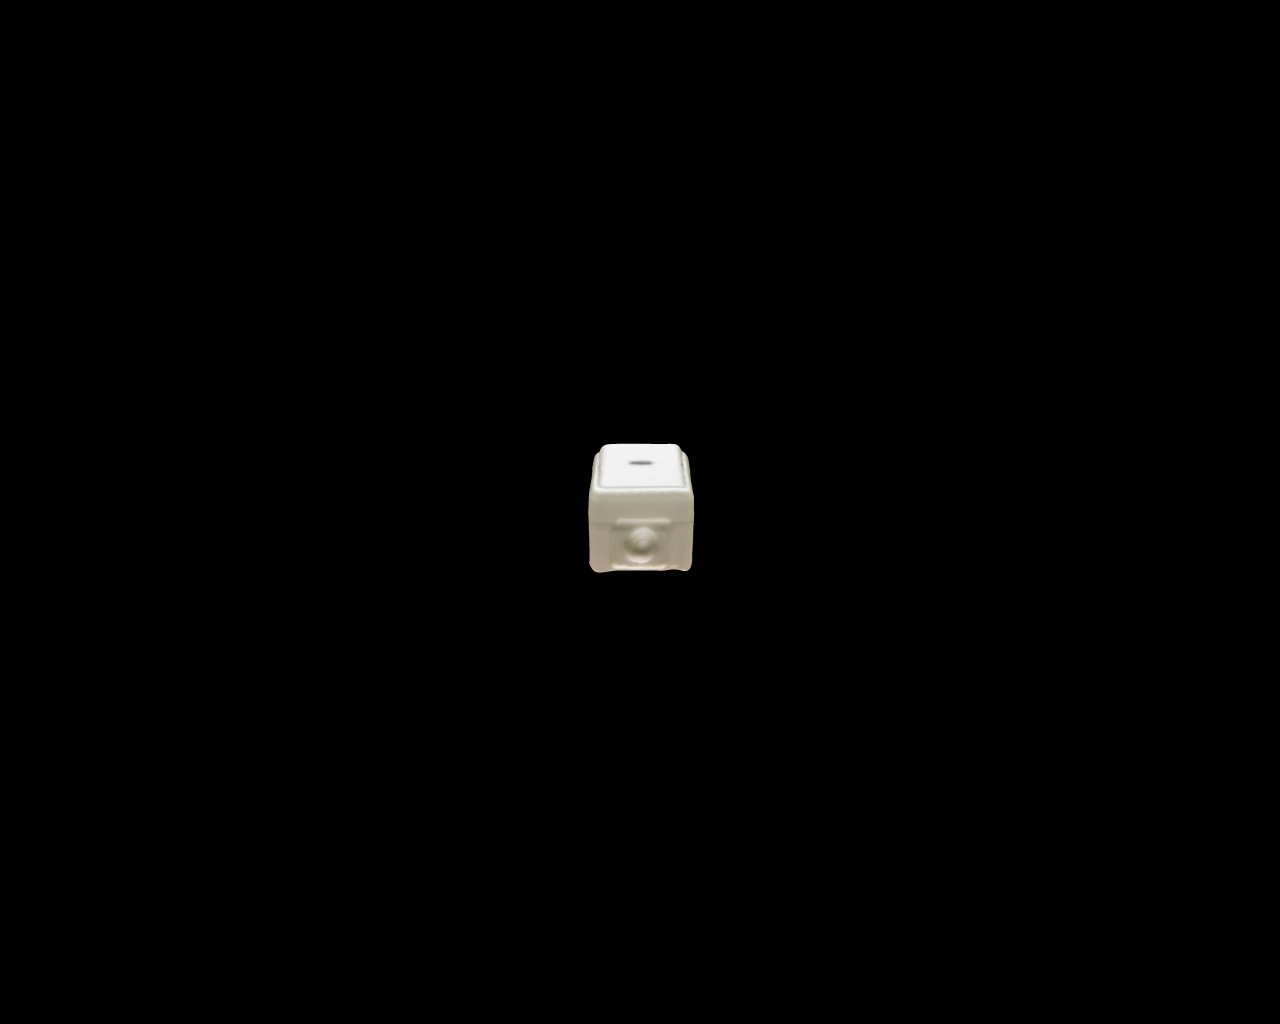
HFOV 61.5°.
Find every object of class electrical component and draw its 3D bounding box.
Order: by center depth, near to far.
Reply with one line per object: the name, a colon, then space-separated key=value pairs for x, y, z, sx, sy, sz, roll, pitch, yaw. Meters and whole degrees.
electrical component: x=0.001 y=-0.003 z=0.650 sx=0.062 sy=0.061 sz=0.096 roll=0 pitch=21 yaw=0
